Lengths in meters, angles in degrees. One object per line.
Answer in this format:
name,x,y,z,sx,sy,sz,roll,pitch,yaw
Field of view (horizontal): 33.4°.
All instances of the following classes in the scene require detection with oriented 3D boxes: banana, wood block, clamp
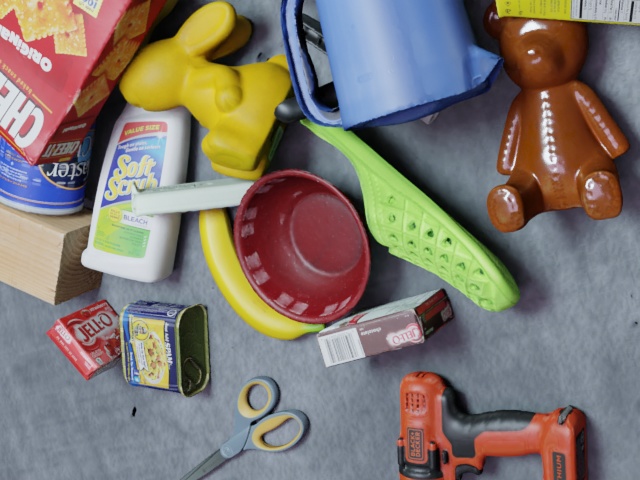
banana,-0.078,0.039,1.147,0.069,0.037,0.198,-41,84,4
wood block,-0.356,-0.011,1.236,0.206,0.090,0.091,21,111,20
clamp,0.040,-0.167,1.017,0.171,0.039,0.120,-1,70,-5

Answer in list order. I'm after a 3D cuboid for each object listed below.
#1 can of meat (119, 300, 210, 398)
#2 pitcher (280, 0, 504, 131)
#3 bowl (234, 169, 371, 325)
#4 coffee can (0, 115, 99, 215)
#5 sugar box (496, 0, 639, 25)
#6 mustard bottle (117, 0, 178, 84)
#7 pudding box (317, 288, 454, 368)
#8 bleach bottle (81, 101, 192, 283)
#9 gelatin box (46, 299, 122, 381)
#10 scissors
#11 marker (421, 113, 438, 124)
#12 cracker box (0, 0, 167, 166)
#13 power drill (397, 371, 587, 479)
can of meat,-0.175,0.120,1.197,0.084,0.057,0.102,4,102,27
pitcher,0.044,-0.219,0.921,0.149,0.145,0.243,-16,91,-16
bowl,-0.007,0.001,1.083,0.162,0.055,0.162,11,112,30
coffee can,-0.302,-0.111,1.181,0.103,0.102,0.140,21,109,20
sugar box,0.240,-0.228,0.890,0.176,0.048,0.093,5,65,17
mustard bottle,-0.197,-0.265,1.121,0.096,0.058,0.192,44,115,14
pudding box,0.065,0.086,1.055,0.114,0.089,0.039,-16,93,28
bleach bottle,-0.193,-0.086,1.157,0.103,0.068,0.251,14,105,16
gelatin box,-0.255,0.113,1.215,0.073,0.089,0.030,49,117,9
scissors,-0.104,0.217,1.207,0.202,0.016,0.096,-22,90,28
marker,0.063,-0.154,1.042,0.121,0.020,0.020,38,114,14
cracker box,-0.269,-0.205,1.047,0.164,0.072,0.214,43,114,12
power drill,0.166,0.227,1.056,0.188,0.057,0.184,2,102,25
